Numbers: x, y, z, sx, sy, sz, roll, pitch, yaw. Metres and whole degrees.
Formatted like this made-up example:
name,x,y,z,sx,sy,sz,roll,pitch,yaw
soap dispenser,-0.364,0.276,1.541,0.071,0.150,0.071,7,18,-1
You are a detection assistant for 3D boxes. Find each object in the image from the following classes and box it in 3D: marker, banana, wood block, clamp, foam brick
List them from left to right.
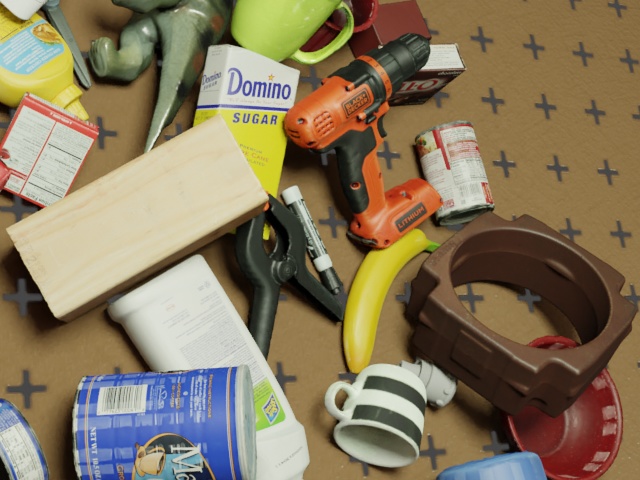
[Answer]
name,x,y,z,sx,sy,sz,roll,pitch,yaw
wood block,-0.158,-0.017,0.946,0.206,0.091,0.090,-30,88,-10
clamp,-0.047,0.037,1.040,0.120,0.039,0.171,-40,115,-35
marker,-0.007,0.001,1.111,0.020,0.020,0.121,-22,84,-33
banana,0.067,0.049,1.124,0.069,0.037,0.197,43,58,-9
foam brick,0.077,-0.237,1.224,0.078,0.053,0.051,-16,81,-32

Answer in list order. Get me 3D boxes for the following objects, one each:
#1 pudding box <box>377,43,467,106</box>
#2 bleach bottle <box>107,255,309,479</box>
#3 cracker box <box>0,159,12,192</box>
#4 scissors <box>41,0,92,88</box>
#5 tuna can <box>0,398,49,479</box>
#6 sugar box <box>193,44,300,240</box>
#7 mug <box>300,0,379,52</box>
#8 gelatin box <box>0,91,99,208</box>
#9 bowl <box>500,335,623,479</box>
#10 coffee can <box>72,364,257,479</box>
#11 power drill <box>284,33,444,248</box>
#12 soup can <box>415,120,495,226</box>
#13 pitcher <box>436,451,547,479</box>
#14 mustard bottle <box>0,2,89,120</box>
name,x,y,z,sx,sy,sz,roll,pitch,yaw
pudding box,0.091,-0.183,1.189,0.113,0.090,0.039,-11,77,-32
bleach bottle,-0.090,0.144,0.989,0.102,0.068,0.251,-31,92,-29
cracker box,-0.351,0.018,0.827,0.072,0.164,0.213,46,57,-10
scissors,-0.286,-0.242,1.045,0.096,0.016,0.202,-5,75,-29
tuna can,-0.257,0.173,0.870,0.033,0.086,0.086,-27,87,-35
sugar box,-0.080,-0.095,1.051,0.093,0.048,0.176,14,87,-41
mug,0.010,-0.260,1.177,0.093,0.082,0.117,41,58,-10
gelatin box,-0.253,-0.079,0.970,0.073,0.030,0.089,26,101,-18
bowl,0.252,0.189,1.166,0.161,0.055,0.162,10,68,-26
coffee can,-0.128,0.161,0.903,0.140,0.103,0.103,-4,72,1
power drill,0.065,-0.101,1.109,0.184,0.057,0.187,-36,120,-21
soup can,0.151,-0.074,1.197,0.068,0.069,0.102,-7,76,-31
pitcher,0.198,0.337,1.049,0.145,0.149,0.243,-11,73,-6
mustard bottle,-0.288,-0.179,0.994,0.191,0.058,0.096,47,42,-7
